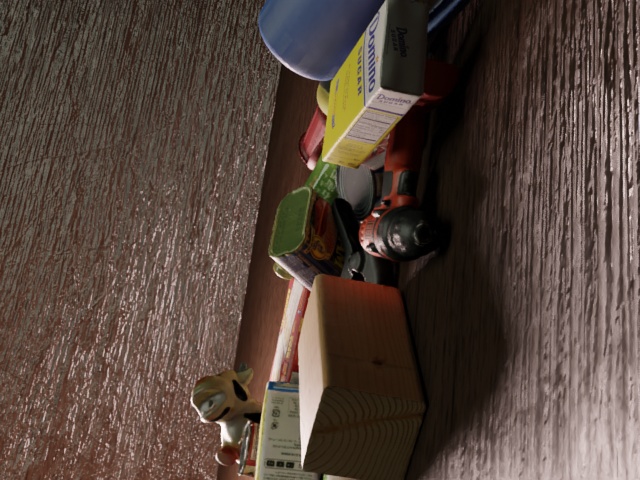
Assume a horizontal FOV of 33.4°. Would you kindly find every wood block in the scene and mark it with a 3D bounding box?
[{"bbox_3d":[0.033,0.122,0.987,0.206,0.090,0.090,-94,16,-65],"label":"wood block"}]

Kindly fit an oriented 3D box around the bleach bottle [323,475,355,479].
[{"bbox_3d":[0.026,0.247,0.979,0.103,0.068,0.250,108,172,-48],"label":"bleach bottle"}]

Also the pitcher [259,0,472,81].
[{"bbox_3d":[0.049,-0.259,1.031,0.243,0.144,0.149,-45,28,41],"label":"pitcher"}]

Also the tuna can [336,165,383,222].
[{"bbox_3d":[0.052,-0.064,1.208,0.086,0.033,0.086,27,120,59],"label":"tuna can"}]

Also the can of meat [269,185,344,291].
[{"bbox_3d":[-0.008,0.001,1.199,0.058,0.083,0.102,-22,42,33],"label":"can of meat"}]

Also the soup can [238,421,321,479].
[{"bbox_3d":[-0.046,0.268,1.330,0.068,0.102,0.068,-170,91,-83],"label":"soup can"}]

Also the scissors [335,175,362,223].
[{"bbox_3d":[0.075,-0.082,1.225,0.202,0.016,0.096,-30,76,59],"label":"scissors"}]

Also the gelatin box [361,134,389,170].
[{"bbox_3d":[0.076,-0.122,1.135,0.089,0.030,0.073,-23,53,54],"label":"gelatin box"}]

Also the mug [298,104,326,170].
[{"bbox_3d":[0.019,-0.139,1.445,0.117,0.093,0.082,-46,-12,-40],"label":"mug"}]

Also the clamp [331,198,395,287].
[{"bbox_3d":[0.055,0.017,1.126,0.120,0.039,0.171,-35,55,55],"label":"clamp"}]

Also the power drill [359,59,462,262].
[{"bbox_3d":[0.085,-0.072,1.002,0.184,0.057,0.187,180,101,-79],"label":"power drill"}]

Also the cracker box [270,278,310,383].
[{"bbox_3d":[-0.013,0.135,1.404,0.214,0.072,0.164,-172,93,-84],"label":"cracker box"}]

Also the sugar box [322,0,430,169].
[{"bbox_3d":[0.048,-0.141,0.987,0.176,0.048,0.093,127,151,-67],"label":"sugar box"}]

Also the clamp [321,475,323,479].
[{"bbox_3d":[0.019,0.228,1.151,0.210,0.036,0.164,104,171,-53],"label":"clamp"}]
